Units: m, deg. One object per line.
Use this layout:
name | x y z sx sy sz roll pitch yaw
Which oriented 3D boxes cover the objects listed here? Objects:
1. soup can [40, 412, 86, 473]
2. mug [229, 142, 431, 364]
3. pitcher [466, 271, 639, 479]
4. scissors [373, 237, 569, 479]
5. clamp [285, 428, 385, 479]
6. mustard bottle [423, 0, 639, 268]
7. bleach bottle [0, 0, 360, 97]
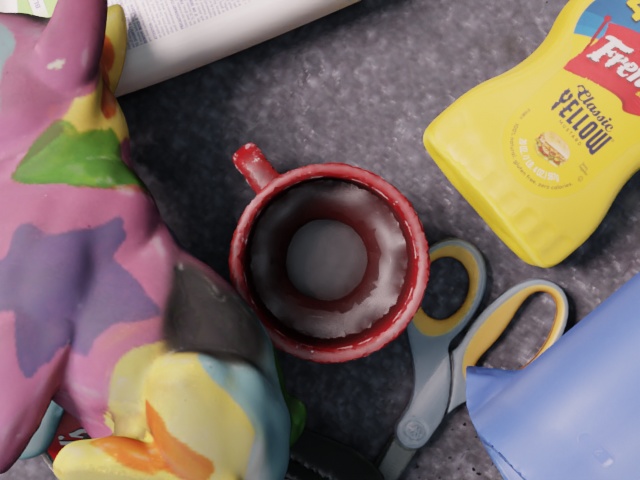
soup can | -0.093 0.070 0.540 0.102 0.068 0.068 -25 91 0
mug | -0.003 0.001 0.531 0.093 0.081 0.117 -41 91 1
pitcher | 0.205 0.065 0.510 0.243 0.145 0.149 -42 115 -2
scissors | 0.042 0.081 0.566 0.202 0.016 0.096 -41 89 1
clamp | 0.014 0.172 0.512 0.210 0.036 0.164 43 52 4
mustard bottle | 0.152 -0.080 0.542 0.191 0.058 0.096 -41 90 0
bleach bottle | -0.107 -0.126 0.540 0.251 0.068 0.102 -20 90 3
